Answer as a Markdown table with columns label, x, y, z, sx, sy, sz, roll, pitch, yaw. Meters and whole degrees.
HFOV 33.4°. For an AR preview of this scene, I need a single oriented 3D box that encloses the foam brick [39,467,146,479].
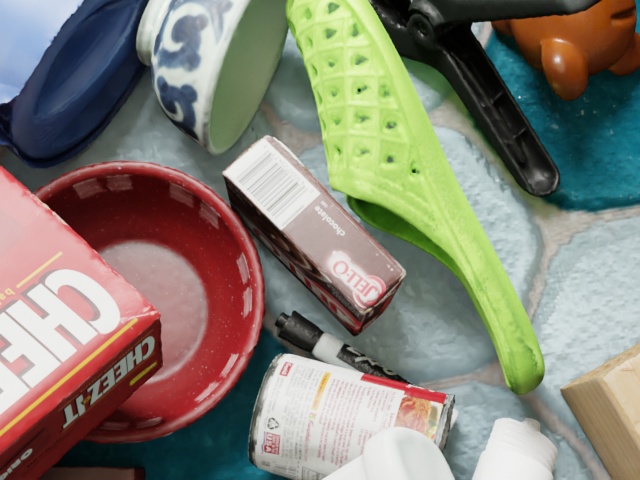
| label | x | y | z | sx | sy | sz | roll | pitch | yaw |
| --- | --- | --- | --- | --- | --- | --- | --- | --- | --- |
| foam brick | -0.139 | 0.154 | 0.600 | 0.078 | 0.051 | 0.053 | 1 | 77 | -1 |

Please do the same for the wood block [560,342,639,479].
| label | x | y | z | sx | sy | sz | roll | pitch | yaw |
| --- | --- | --- | --- | --- | --- | --- | --- | --- | --- |
| wood block | 0.232 | 0.148 | 0.589 | 0.090 | 0.090 | 0.206 | -28 | 80 | -8 |

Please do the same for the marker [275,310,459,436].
| label | x | y | z | sx | sy | sz | roll | pitch | yaw |
| --- | --- | --- | --- | --- | --- | --- | --- | --- | --- |
| marker | 0.026 | 0.078 | 0.635 | 0.121 | 0.020 | 0.020 | 32 | 79 | 5 |

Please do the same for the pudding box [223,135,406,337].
| label | x | y | z | sx | sy | sz | roll | pitch | yaw |
| --- | --- | --- | --- | --- | --- | --- | --- | --- | --- |
| pudding box | -0.004 | 0.001 | 0.615 | 0.039 | 0.090 | 0.113 | -41 | 81 | -10 |

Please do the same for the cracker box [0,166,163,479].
| label | x | y | z | sx | sy | sz | roll | pitch | yaw |
| --- | --- | --- | --- | --- | --- | --- | --- | --- | --- |
| cracker box | -0.210 | 0.033 | 0.533 | 0.214 | 0.072 | 0.164 | 39 | 62 | 16 |

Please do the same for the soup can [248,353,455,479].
| label | x | y | z | sx | sy | sz | roll | pitch | yaw |
| --- | --- | --- | --- | --- | --- | --- | --- | --- | --- |
| soup can | 0.018 | 0.107 | 0.597 | 0.102 | 0.068 | 0.068 | 13 | 78 | 12 |

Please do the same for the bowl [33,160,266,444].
| label | x | y | z | sx | sy | sz | roll | pitch | yaw |
| --- | --- | --- | --- | --- | --- | --- | --- | --- | --- |
| bowl | -0.112 | 0.038 | 0.623 | 0.162 | 0.055 | 0.162 | 0 | 78 | -1 |

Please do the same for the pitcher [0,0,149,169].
| label | x | y | z | sx | sy | sz | roll | pitch | yaw |
| --- | --- | --- | --- | --- | --- | --- | --- | --- | --- |
| pitcher | -0.217 | -0.165 | 0.636 | 0.243 | 0.149 | 0.145 | 34 | 95 | 9 |

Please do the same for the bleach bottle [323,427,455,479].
| label | x | y | z | sx | sy | sz | roll | pitch | yaw |
| --- | --- | --- | --- | --- | --- | --- | --- | --- | --- |
| bleach bottle | -0.036 | 0.198 | 0.549 | 0.251 | 0.068 | 0.102 | -34 | 60 | 21 |

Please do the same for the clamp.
| label | x | y | z | sx | sy | sz | roll | pitch | yaw |
| --- | --- | --- | --- | --- | --- | --- | --- | --- | --- |
| clamp | 0.077 | -0.124 | 0.638 | 0.036 | 0.164 | 0.210 | -36 | 54 | -23 |
